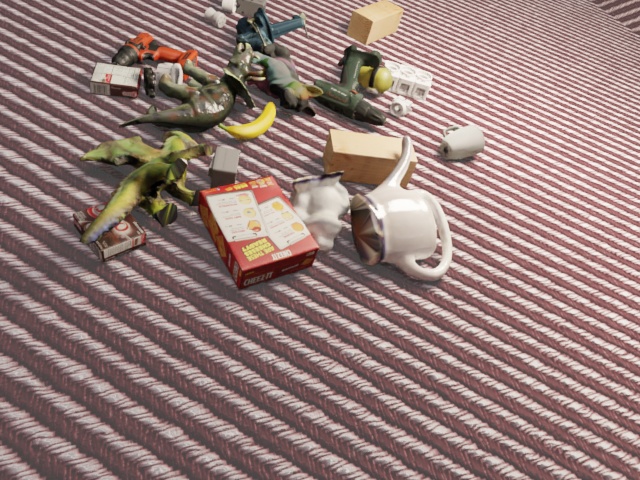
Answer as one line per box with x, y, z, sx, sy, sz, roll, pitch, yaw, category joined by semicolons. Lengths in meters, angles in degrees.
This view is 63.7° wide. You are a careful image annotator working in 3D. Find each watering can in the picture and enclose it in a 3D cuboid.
0.163;-0.071;1.114;0.225;0.102;0.353;-5;67;-24;watering can

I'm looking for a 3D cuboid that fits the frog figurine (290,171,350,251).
0.003;-0.055;1.094;0.138;0.122;0.160;-9;86;-35;frog figurine

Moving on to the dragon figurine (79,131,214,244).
-0.372;-0.133;1.032;0.244;0.119;0.417;21;36;24;dragon figurine
